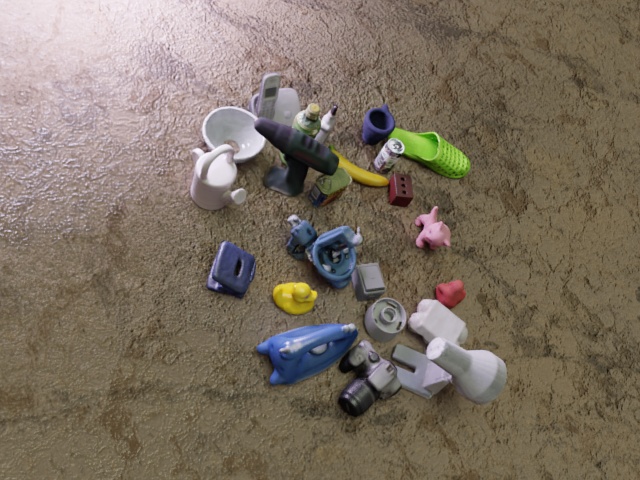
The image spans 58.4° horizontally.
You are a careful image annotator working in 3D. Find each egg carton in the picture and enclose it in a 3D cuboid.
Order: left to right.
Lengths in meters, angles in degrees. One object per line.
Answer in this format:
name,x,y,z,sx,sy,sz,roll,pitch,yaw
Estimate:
egg carton,0.298,0.222,1.442,0.150,0.069,0.107,38,59,3

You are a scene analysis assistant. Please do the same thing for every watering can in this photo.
watering can,-0.244,-0.156,1.375,0.173,0.194,0.101,30,59,-2

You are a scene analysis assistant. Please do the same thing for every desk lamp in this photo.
desk lamp,0.289,0.299,1.316,0.203,0.213,0.118,24,59,-6

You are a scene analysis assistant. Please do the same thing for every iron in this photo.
iron,-0.002,0.231,1.292,0.259,0.141,0.118,-17,71,-26

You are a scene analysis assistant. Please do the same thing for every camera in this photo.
camera,0.100,0.322,1.305,0.137,0.100,0.143,-38,81,-30

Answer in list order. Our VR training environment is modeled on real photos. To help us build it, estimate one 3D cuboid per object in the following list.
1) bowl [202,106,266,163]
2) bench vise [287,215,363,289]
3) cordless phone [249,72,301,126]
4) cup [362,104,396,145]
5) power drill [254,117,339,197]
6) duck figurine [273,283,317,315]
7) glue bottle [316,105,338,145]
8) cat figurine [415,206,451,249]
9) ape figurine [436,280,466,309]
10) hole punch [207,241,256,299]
bowl,-0.229,-0.262,1.504,0.168,0.074,0.167,8,62,-15
bench vise,0.008,0.014,1.360,0.207,0.219,0.121,27,59,-4
cordless phone,-0.111,-0.382,1.541,0.148,0.185,0.094,-22,73,-27
cup,0.164,-0.331,1.662,0.092,0.095,0.118,23,59,-6
power drill,-0.075,-0.202,1.448,0.230,0.208,0.075,19,60,-9
duck figurine,-0.056,0.129,1.358,0.105,0.086,0.077,17,60,-10
glue bottle,0.017,-0.308,1.554,0.037,0.173,0.078,27,59,-4
cat figurine,0.311,-0.029,1.546,0.067,0.117,0.128,8,62,-15
ape figurine,0.346,0.135,1.490,0.078,0.092,0.076,33,58,0
hole punch,-0.201,0.068,1.336,0.101,0.091,0.108,17,60,-10
